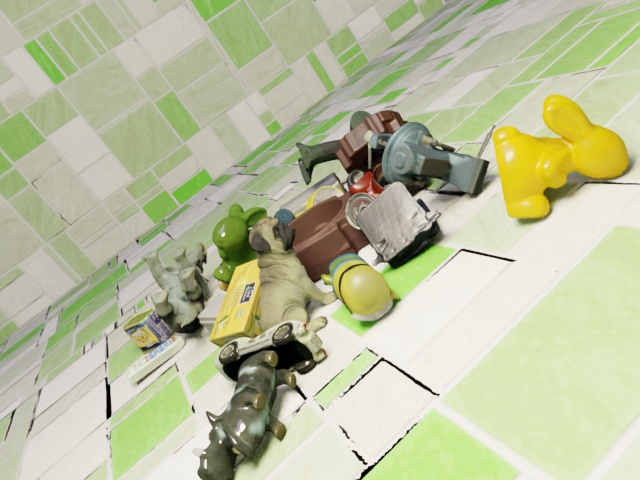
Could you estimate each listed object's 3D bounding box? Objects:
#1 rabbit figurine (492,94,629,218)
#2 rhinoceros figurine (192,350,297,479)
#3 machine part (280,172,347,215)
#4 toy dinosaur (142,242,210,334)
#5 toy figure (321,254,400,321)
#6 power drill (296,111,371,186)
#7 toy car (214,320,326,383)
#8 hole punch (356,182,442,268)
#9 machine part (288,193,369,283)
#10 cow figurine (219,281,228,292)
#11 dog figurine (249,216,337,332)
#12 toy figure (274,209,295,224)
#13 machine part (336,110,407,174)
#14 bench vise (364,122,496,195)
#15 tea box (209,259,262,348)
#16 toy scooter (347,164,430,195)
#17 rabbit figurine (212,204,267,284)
[{"bbox_3d":[0.345,-0.125,0.774,0.173,0.162,0.122,-5,19,24],"label":"rabbit figurine"},{"bbox_3d":[-0.105,0.235,0.729,0.112,0.073,0.190,-13,36,31],"label":"rhinoceros figurine"},{"bbox_3d":[-0.015,-0.097,1.373,0.243,0.079,0.079,-34,19,9],"label":"machine part"},{"bbox_3d":[-0.314,0.137,1.233,0.131,0.191,0.405,-22,35,-2],"label":"toy dinosaur"},{"bbox_3d":[0.054,0.068,0.855,0.082,0.089,0.180,-43,21,3],"label":"toy figure"},{"bbox_3d":[0.053,-0.195,1.256,0.207,0.086,0.231,-13,-24,-2],"label":"power drill"},{"bbox_3d":[-0.081,0.178,0.840,0.202,0.073,0.056,-24,22,30],"label":"toy car"},{"bbox_3d":[0.142,-0.020,0.926,0.142,0.092,0.116,-39,54,16],"label":"hole punch"},{"bbox_3d":[-0.002,-0.003,1.121,0.201,0.087,0.201,-29,20,13],"label":"machine part"},{"bbox_3d":[-0.145,0.068,1.209,0.167,0.098,0.068,-47,-22,-25],"label":"cow figurine"},{"bbox_3d":[-0.079,0.074,0.908,0.121,0.190,0.172,-23,24,32],"label":"dog figurine"},{"bbox_3d":[-0.090,-0.016,1.285,0.064,0.058,0.154,-54,-11,-28],"label":"toy figure"},{"bbox_3d":[0.125,-0.199,1.166,0.179,0.056,0.179,-20,-25,-10],"label":"machine part"},{"bbox_3d":[0.183,-0.159,0.994,0.223,0.128,0.241,-14,31,-35],"label":"bench vise"},{"bbox_3d":[-0.129,0.121,1.002,0.098,0.068,0.170,-23,38,36],"label":"tea box"},{"bbox_3d":[0.156,-0.116,1.125,0.184,0.075,0.135,-22,48,-5],"label":"toy scooter"},{"bbox_3d":[-0.158,0.002,1.100,0.121,0.170,0.159,9,67,15],"label":"rabbit figurine"}]
